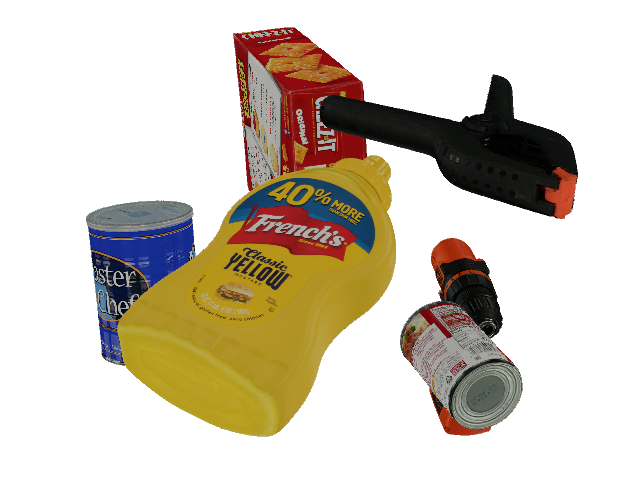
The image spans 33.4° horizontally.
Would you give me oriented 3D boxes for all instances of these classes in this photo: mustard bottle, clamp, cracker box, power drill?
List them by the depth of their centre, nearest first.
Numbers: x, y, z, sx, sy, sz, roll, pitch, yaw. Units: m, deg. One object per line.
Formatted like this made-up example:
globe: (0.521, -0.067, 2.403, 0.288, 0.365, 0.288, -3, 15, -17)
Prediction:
mustard bottle: (-0.014, 0.013, 0.570, 0.096, 0.058, 0.191, 20, 47, 24)
clamp: (0.102, -0.070, 0.752, 0.164, 0.036, 0.210, -8, 29, -17)
cracker box: (-0.019, -0.091, 0.972, 0.072, 0.164, 0.214, -9, 25, -13)
power drill: (0.155, 0.111, 1.142, 0.057, 0.188, 0.184, -2, 24, -3)

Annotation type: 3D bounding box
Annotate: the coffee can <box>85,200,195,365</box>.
coffee can: (-0.171, 0.040, 1.048, 0.103, 0.140, 0.103, -3, 14, 1)

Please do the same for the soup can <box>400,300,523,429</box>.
soup can: (0.119, 0.104, 0.905, 0.068, 0.068, 0.102, 0, 25, -21)
